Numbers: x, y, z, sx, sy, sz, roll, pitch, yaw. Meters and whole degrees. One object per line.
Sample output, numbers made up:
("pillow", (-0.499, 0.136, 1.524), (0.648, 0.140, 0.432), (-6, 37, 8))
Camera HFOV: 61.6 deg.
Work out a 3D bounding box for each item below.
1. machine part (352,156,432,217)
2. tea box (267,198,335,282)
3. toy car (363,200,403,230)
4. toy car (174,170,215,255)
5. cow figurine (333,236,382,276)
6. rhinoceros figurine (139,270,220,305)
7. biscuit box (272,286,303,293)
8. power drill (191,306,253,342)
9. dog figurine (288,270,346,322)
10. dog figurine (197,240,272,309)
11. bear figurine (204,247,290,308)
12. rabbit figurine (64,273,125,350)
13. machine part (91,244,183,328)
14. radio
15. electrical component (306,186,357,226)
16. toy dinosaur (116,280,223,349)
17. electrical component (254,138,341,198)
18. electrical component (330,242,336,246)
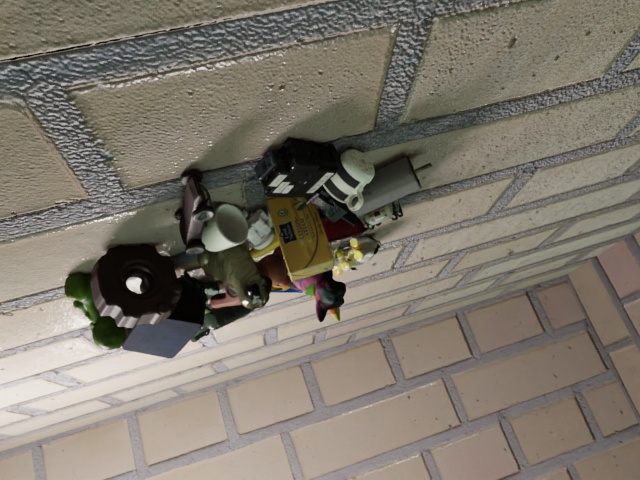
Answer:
("machine part", (0.123, -0.108, 1.138), (0.243, 0.079, 0.079), (-23, 160, 14))
("tea box", (-0.040, -0.012, 1.108), (0.098, 0.169, 0.068), (-19, 162, -6))
("toy car", (0.148, -0.065, 1.258), (0.073, 0.056, 0.201), (-22, -179, 16))
("toy car", (-0.223, -0.048, 0.967), (0.053, 0.089, 0.202), (-10, 157, -25))
("cow figurine", (0.101, 0.046, 1.547), (0.098, 0.068, 0.167), (-12, 161, -36))
("rhinoceros figurine", (-0.337, 0.125, 1.294), (0.190, 0.112, 0.073), (8, 121, -27))
("biscuit box", (-0.102, 0.114, 1.543), (0.063, 0.059, 0.202), (-32, 157, 31))
("power drill", (-0.296, 0.231, 1.622), (0.207, 0.086, 0.232), (-21, 180, 27))
("dog figurine", (-0.021, 0.120, 1.403), (0.191, 0.219, 0.108), (-33, 152, 32))
("dog figurine", (-0.194, 0.078, 1.174), (0.121, 0.190, 0.172), (-3, 156, -37))
("bear figurine", (-0.170, 0.086, 1.325), (0.132, 0.120, 0.196), (-1, -164, 31))
("rabbit figurine", (-0.476, 0.164, 1.170), (0.121, 0.170, 0.159), (-11, 158, -21))
("machine part", (-0.368, 0.088, 1.079), (0.179, 0.179, 0.056), (-3, 151, -37))
("radio", (-0.357, 0.191, 1.216), (0.131, 0.073, 0.229), (17, 142, -25))
("electrical component", (0.035, -0.075, 1.075), (0.119, 0.075, 0.048), (35, 136, -16))
("toy dinosaur", (-0.395, 0.189, 1.427), (0.472, 0.105, 0.198), (-25, 167, 13))
("electrical component", (-0.046, -0.127, 0.966), (0.134, 0.058, 0.115), (0, 151, -41))
("electrical component", (-0.004, -0.004, 1.343), (0.102, 0.045, 0.078), (-9, 159, -26))
